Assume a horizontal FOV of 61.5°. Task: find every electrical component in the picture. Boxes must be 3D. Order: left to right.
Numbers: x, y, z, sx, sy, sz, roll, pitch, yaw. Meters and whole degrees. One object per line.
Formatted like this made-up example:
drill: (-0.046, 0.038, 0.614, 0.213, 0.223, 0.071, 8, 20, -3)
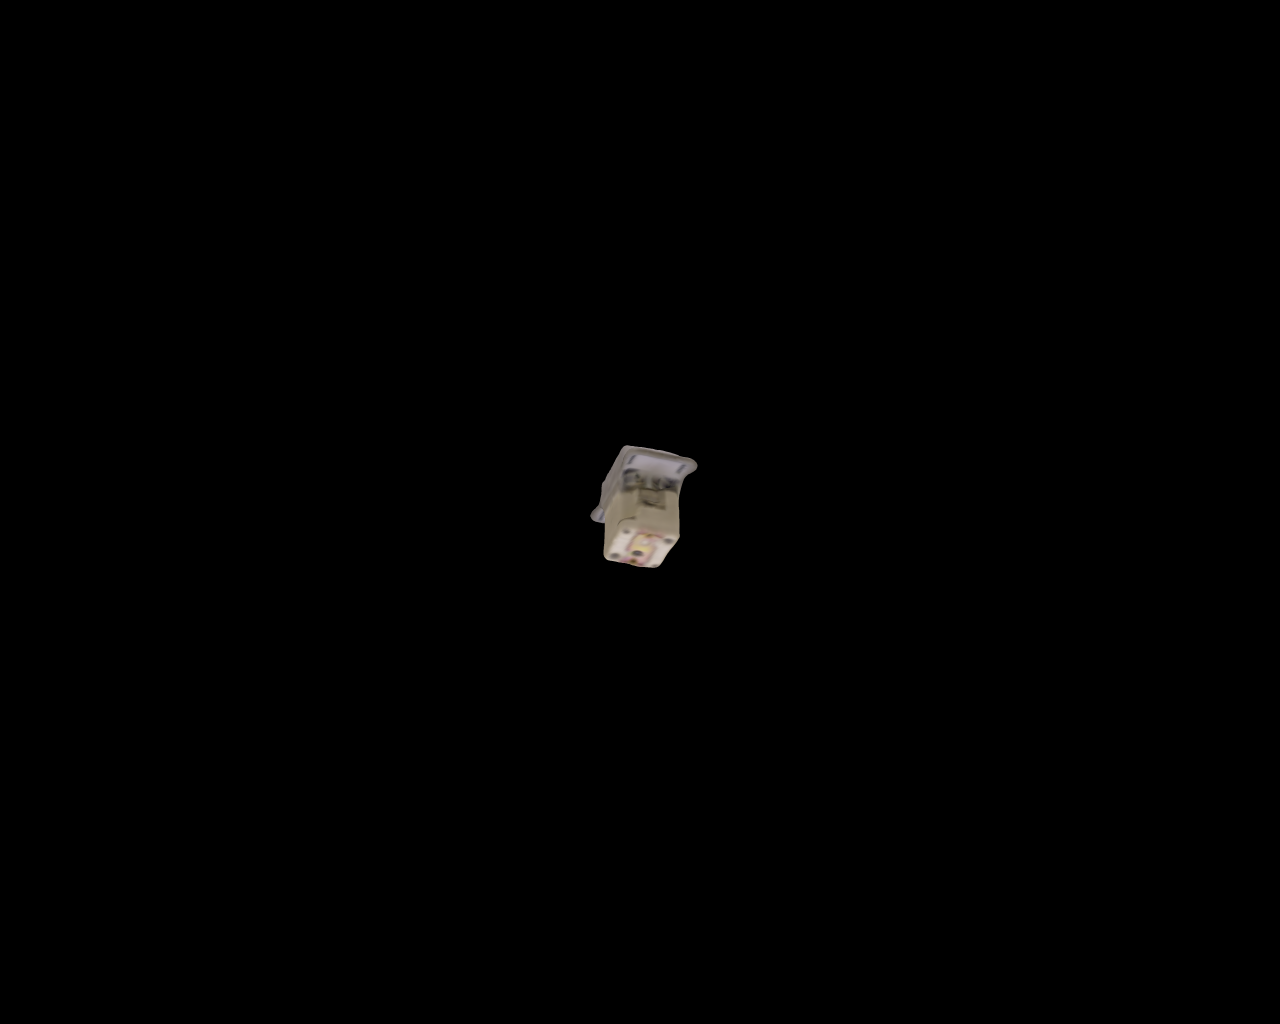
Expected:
electrical component: (0.001, -0.003, 0.650, 0.042, 0.064, 0.080, 10, -34, -15)
